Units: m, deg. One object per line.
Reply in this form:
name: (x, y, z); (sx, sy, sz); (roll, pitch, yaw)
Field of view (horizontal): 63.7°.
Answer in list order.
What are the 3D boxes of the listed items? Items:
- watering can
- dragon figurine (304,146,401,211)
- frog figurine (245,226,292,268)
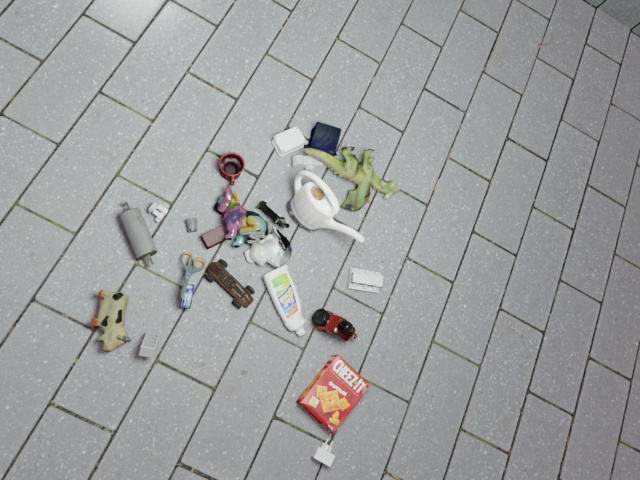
watering can: (0.006, -0.095, 1.896); (0.105, 0.220, 0.348); (-35, 86, -38)
dragon figurine: (0.128, -0.234, 2.025); (0.410, 0.121, 0.244); (0, 84, -20)
frog figurine: (-0.187, 0.045, 1.878); (0.158, 0.122, 0.139); (-38, 73, 14)
